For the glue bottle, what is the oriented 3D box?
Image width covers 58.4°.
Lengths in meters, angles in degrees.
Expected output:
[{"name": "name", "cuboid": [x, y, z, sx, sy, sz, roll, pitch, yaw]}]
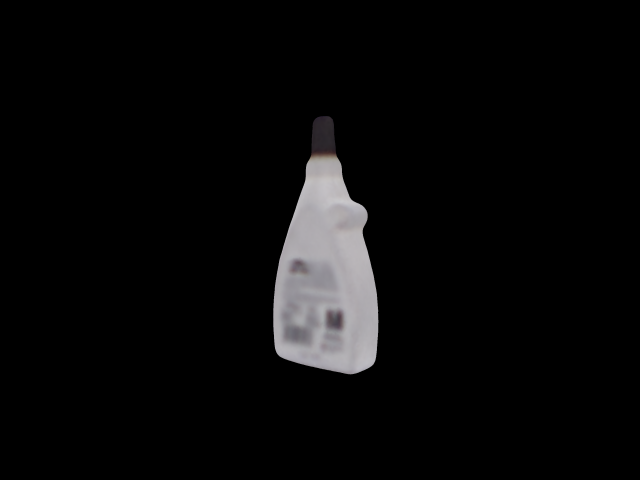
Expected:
[{"name": "glue bottle", "cuboid": [0.004, 0.001, 0.400, 0.077, 0.173, 0.037, 5, 8, 36]}]
